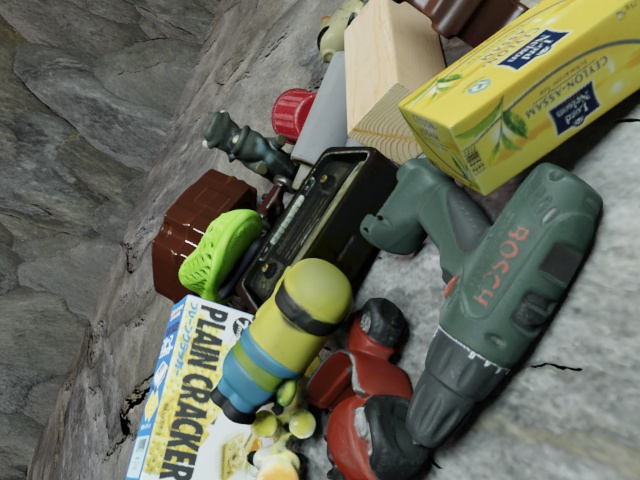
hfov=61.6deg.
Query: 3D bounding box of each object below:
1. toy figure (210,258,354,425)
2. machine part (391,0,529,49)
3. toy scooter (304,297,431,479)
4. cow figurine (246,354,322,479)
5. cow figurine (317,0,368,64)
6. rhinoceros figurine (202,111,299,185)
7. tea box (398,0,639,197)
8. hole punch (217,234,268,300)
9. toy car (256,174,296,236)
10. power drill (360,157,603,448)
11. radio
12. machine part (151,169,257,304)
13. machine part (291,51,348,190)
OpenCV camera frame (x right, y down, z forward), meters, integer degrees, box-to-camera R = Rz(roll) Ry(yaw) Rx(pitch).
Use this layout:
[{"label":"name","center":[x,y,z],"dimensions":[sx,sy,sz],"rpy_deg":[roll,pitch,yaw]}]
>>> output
[{"label":"toy figure","center":[-0.035,0.100,0.522],"dimensions":[0.180,0.082,0.089],"rpy_deg":[-51,8,3]},{"label":"machine part","center":[0.132,-0.231,0.520],"dimensions":[0.056,0.179,0.179],"rpy_deg":[-56,28,28]},{"label":"toy scooter","center":[0.032,0.153,0.498],"dimensions":[0.135,0.075,0.184],"rpy_deg":[-46,29,35]},{"label":"cow figurine","center":[-0.045,0.206,0.596],"dimensions":[0.098,0.068,0.167],"rpy_deg":[111,170,-57]},{"label":"cow figurine","center":[0.067,-0.336,0.815],"dimensions":[0.195,0.085,0.127],"rpy_deg":[-29,38,47]},{"label":"rhinoceros figurine","center":[-0.103,-0.144,0.867],"dimensions":[0.112,0.190,0.073],"rpy_deg":[27,90,45]},{"label":"tea box","center":[0.158,-0.118,0.410],"dimensions":[0.170,0.068,0.098],"rpy_deg":[-35,27,0]},{"label":"hole punch","center":[-0.070,0.053,0.772],"dimensions":[0.142,0.092,0.116],"rpy_deg":[-57,-4,19]},{"label":"toy car","center":[-0.081,-0.042,0.850],"dimensions":[0.089,0.053,0.202],"rpy_deg":[-57,8,-15]},{"label":"power drill","center":[0.107,0.024,0.457],"dimensions":[0.232,0.086,0.207],"rpy_deg":[-57,24,15]},{"label":"radio","center":[-0.001,-0.002,0.642],"dimensions":[0.229,0.073,0.131],"rpy_deg":[-56,28,-4]},{"label":"machine part","center":[-0.192,-0.002,0.900],"dimensions":[0.201,0.087,0.201],"rpy_deg":[-57,-13,-41]},{"label":"machine part","center":[0.024,-0.178,0.776],"dimensions":[0.079,0.079,0.243],"rpy_deg":[18,84,64]}]
